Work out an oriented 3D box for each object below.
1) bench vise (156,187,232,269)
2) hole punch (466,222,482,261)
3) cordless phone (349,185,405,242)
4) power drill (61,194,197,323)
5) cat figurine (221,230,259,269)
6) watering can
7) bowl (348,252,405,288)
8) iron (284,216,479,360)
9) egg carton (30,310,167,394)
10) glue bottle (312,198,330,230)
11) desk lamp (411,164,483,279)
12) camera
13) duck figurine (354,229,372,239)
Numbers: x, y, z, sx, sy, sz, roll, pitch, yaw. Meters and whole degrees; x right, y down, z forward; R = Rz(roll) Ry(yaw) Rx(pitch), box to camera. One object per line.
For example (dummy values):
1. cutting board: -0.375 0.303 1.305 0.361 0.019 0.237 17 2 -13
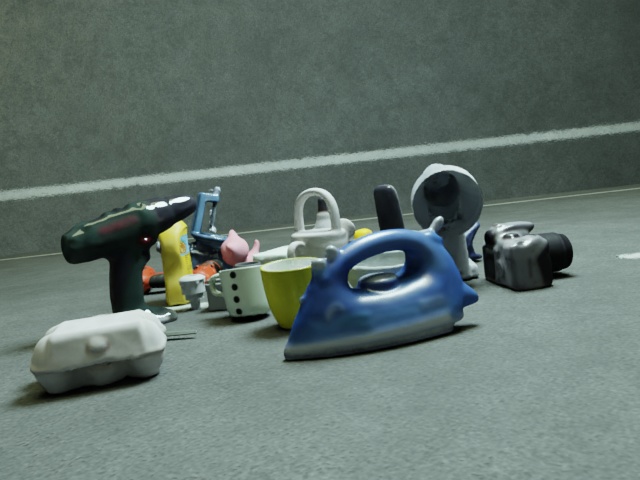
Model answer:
1. bench vise: -0.302 -0.019 1.439 0.208 0.220 0.121 -10 7 -29
2. hole punch: 0.279 0.005 1.217 0.101 0.091 0.108 -11 8 -37
3. cordless phone: 0.111 -0.013 1.112 0.147 0.185 0.094 0 8 45
4. power drill: -0.300 0.037 0.953 0.230 0.208 0.075 -11 8 -38
5. cat figurine: -0.177 0.033 1.310 0.067 0.118 0.128 -2 7 36
6. watering can: 0.001 0.003 1.033 0.100 0.194 0.173 -5 6 16
7. bowl: 0.119 0.063 0.912 0.167 0.075 0.167 -6 6 1
8. iron: 0.067 0.054 0.720 0.259 0.141 0.118 -9 7 -26
9. egg carton: -0.259 0.131 0.684 0.150 0.069 0.107 -8 6 -16
10. glue bottle: 0.010 0.004 1.114 0.078 0.173 0.037 -5 6 13
11. desk lamp: 0.225 -0.033 1.044 0.118 0.213 0.203 -6 6 6
12. camera: 0.355 0.018 0.961 0.137 0.101 0.143 -7 6 -5
13. duck figurine: 0.097 0.017 1.317 0.104 0.086 0.077 -6 6 7
